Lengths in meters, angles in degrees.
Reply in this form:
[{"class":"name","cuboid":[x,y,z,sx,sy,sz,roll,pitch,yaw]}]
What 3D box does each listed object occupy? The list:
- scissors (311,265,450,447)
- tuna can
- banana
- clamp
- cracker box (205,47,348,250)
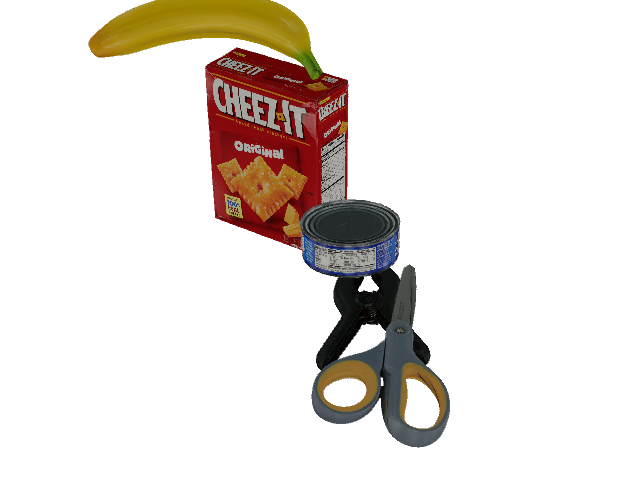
[{"class":"scissors","cuboid":[0.036,0.070,0.728,0.096,0.016,0.202,1,30,-8]},{"class":"tuna can","cuboid":[0.026,-0.002,0.915,0.086,0.034,0.086,-2,28,1]},{"class":"banana","cuboid":[-0.094,-0.179,0.904,0.198,0.069,0.037,5,-34,0]},{"class":"clamp","cuboid":[0.064,0.079,1.179,0.120,0.171,0.039,6,-42,4]},{"class":"cracker box","cuboid":[-0.052,-0.104,1.275,0.164,0.214,0.072,21,40,28]}]
